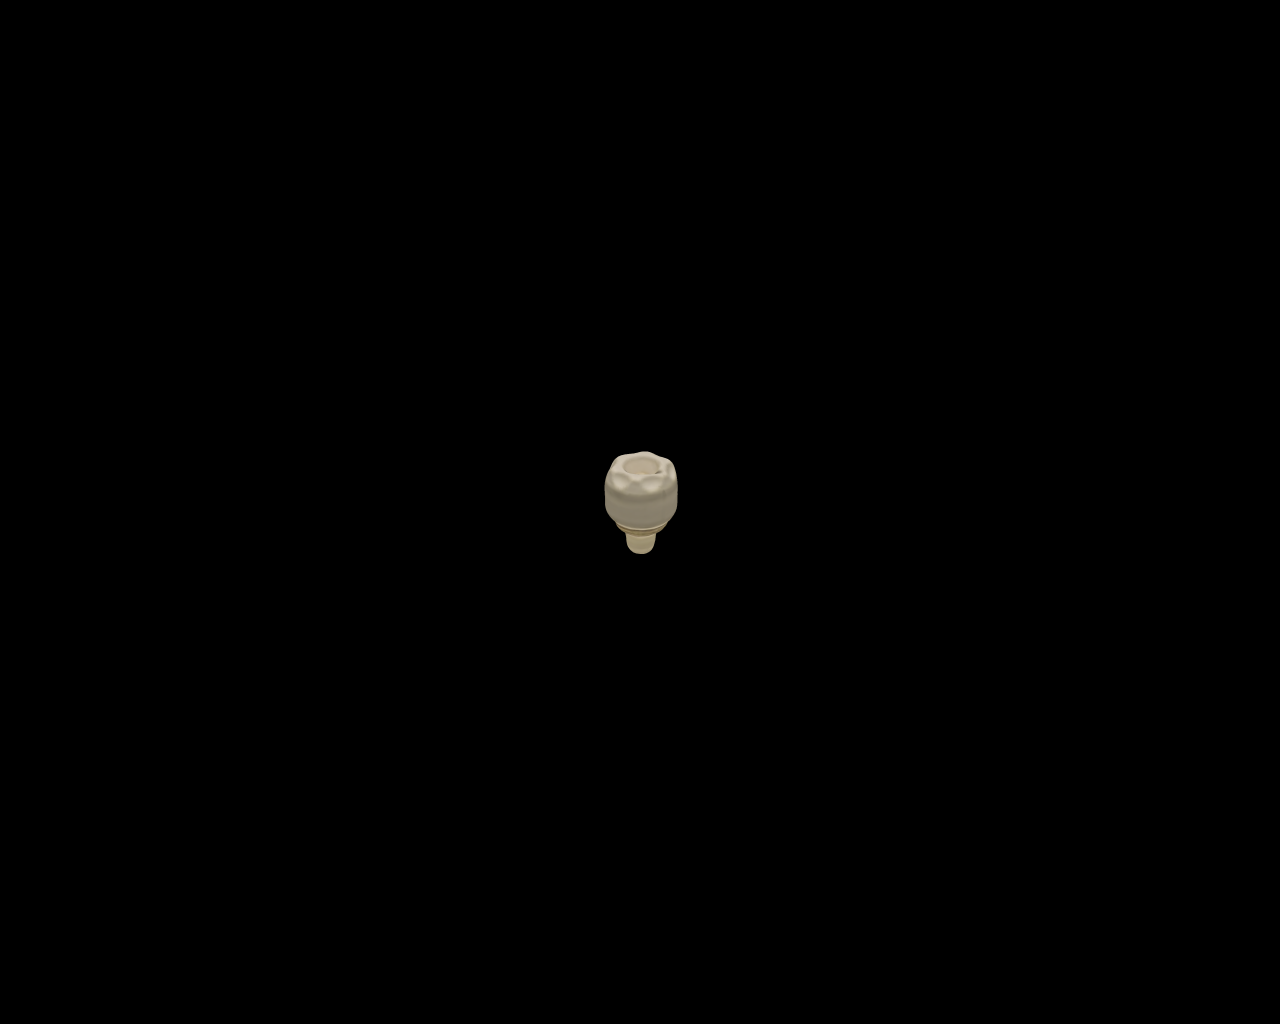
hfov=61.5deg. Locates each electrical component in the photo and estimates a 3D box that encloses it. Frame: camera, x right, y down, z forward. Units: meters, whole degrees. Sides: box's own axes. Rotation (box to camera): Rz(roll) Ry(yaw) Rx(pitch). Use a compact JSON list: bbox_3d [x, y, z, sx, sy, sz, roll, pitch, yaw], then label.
[{"bbox_3d":[0.001,-0.003,0.650,0.043,0.062,0.043,0,31,0],"label":"electrical component"}]
